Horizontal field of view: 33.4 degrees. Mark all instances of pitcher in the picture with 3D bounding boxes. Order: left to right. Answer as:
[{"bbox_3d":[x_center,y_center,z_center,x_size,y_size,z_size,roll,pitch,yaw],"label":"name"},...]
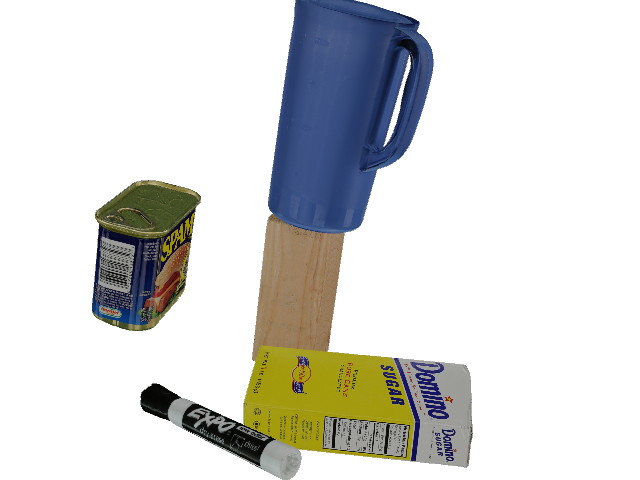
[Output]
[{"bbox_3d":[0.024,-0.132,1.142,0.145,0.243,0.149,10,18,-7],"label":"pitcher"}]

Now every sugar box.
[{"bbox_3d":[0.031,0.130,0.852,0.176,0.048,0.093,2,26,5],"label":"sugar box"}]

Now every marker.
[{"bbox_3d":[-0.062,0.110,0.627,0.121,0.020,0.020,17,10,37],"label":"marker"}]

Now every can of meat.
[{"bbox_3d":[-0.135,0.011,0.821,0.057,0.084,0.102,14,23,9],"label":"can of meat"}]

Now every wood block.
[{"bbox_3d":[-0.029,0.063,1.452,0.090,0.206,0.090,12,21,12],"label":"wood block"}]
